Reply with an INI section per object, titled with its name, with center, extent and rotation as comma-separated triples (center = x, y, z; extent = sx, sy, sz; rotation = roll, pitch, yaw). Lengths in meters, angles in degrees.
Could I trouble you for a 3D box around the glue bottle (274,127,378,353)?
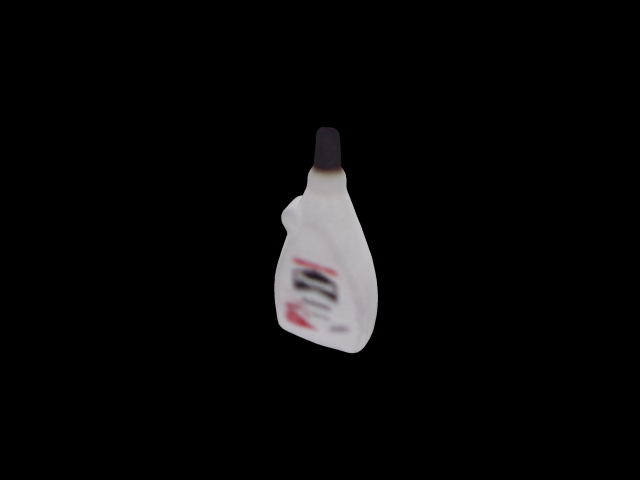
[glue bottle]
center = 0.004, 0.001, 0.400
extent = 0.078, 0.173, 0.037
rotation = 13, 38, 18
